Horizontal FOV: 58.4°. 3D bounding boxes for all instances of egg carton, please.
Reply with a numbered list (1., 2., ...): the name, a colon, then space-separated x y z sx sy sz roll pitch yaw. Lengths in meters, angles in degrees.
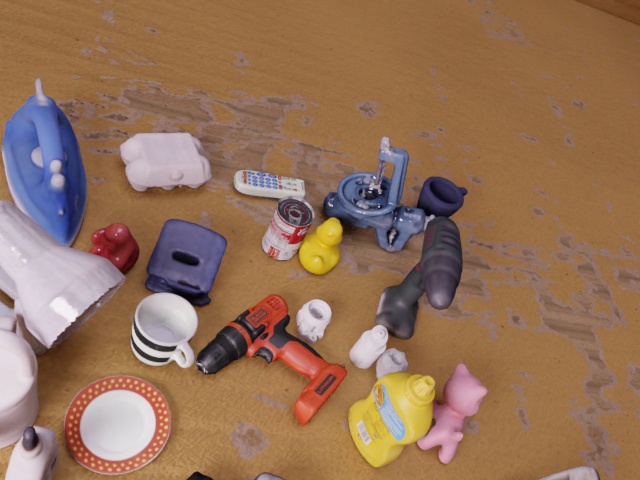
1. egg carton: -0.274 -0.138 1.023 0.151 0.069 0.107 -8 56 -31

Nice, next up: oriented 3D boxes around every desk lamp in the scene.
1. desk lamp: -0.354 0.060 0.712 0.203 0.213 0.118 35 46 5

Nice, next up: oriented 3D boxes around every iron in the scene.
1. iron: -0.417 -0.121 0.887 0.119 0.141 0.258 -9 57 -31

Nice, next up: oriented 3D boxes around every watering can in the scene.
1. watering can: -0.367 0.160 0.634 0.101 0.194 0.172 -9 56 -31

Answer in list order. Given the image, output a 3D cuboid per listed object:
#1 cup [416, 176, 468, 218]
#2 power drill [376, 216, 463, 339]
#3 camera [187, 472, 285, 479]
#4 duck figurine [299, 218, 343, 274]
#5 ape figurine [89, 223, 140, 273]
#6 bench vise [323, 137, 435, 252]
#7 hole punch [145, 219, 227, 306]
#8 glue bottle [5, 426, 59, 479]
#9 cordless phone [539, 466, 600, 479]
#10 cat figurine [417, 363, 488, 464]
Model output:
1. cup: 0.250 -0.074 1.208 0.118 0.095 0.091 -12 58 -33
2. power drill: 0.173 0.074 0.964 0.075 0.208 0.230 25 45 -4
3. camera: -0.105 0.329 0.683 0.136 0.100 0.143 39 46 9
4. duck figurine: 0.009 0.004 1.029 0.077 0.086 0.104 26 45 -3
5. ape figurine: -0.309 0.007 0.865 0.076 0.092 0.077 -2 53 -27
6. bench vise: 0.133 -0.092 1.078 0.208 0.219 0.121 11 48 -18
7. hole punch: -0.206 0.035 0.892 0.109 0.091 0.101 19 46 -10
8. glue bottle: -0.308 0.236 0.612 0.037 0.173 0.078 19 46 -10
9. cordless phone: 0.308 0.389 0.775 0.094 0.185 0.147 21 46 -8
10. cat figurine: 0.213 0.262 0.885 0.067 0.117 0.128 29 45 -1
